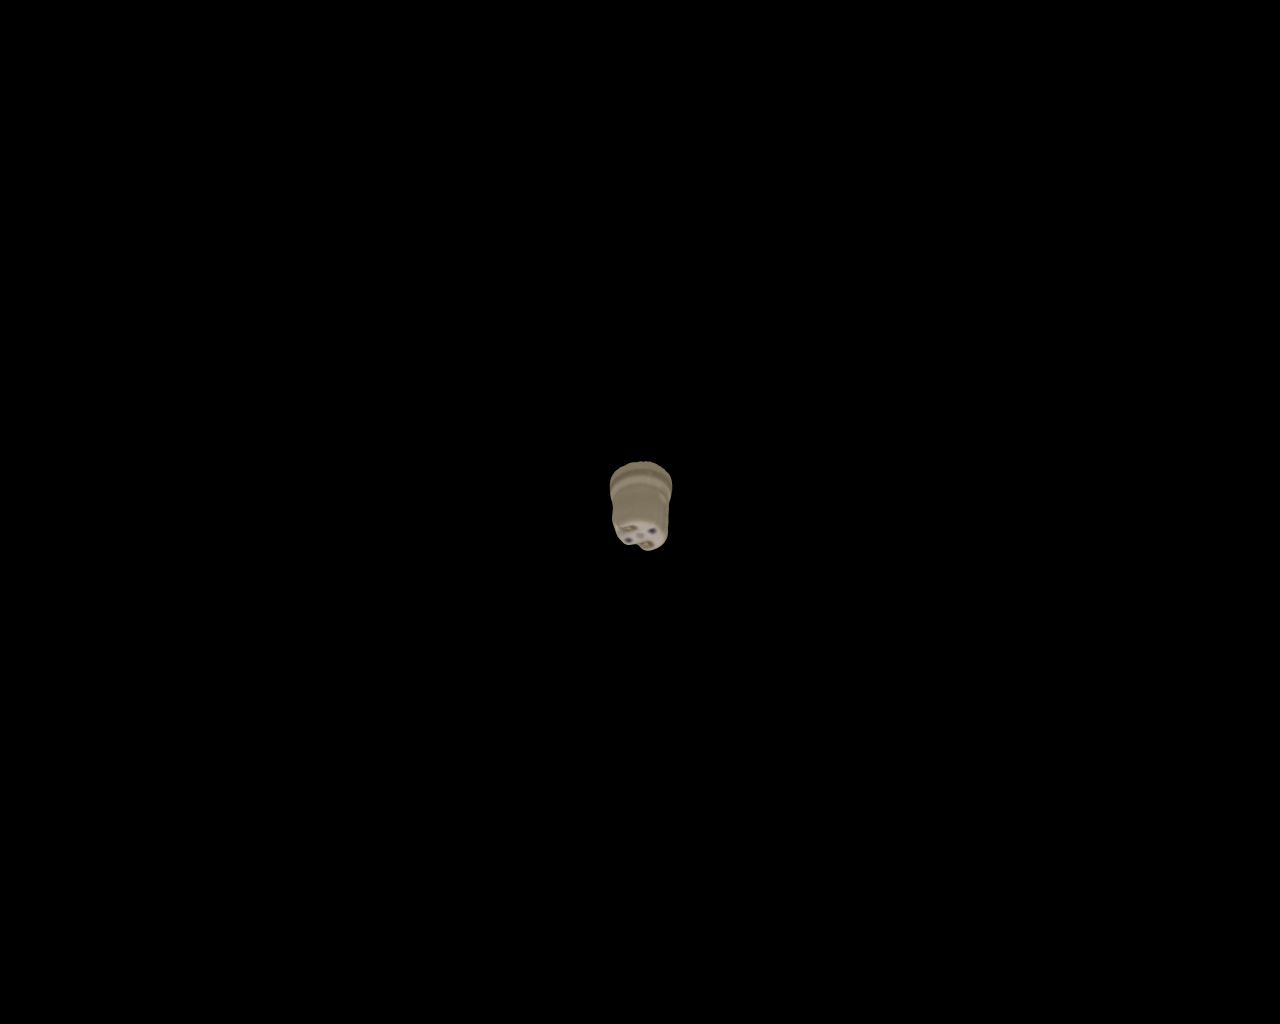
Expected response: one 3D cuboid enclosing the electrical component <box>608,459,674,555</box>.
[{"bbox_3d":[0.001,-0.003,0.650,0.040,0.046,0.040,0,-41,0],"label":"electrical component"}]
